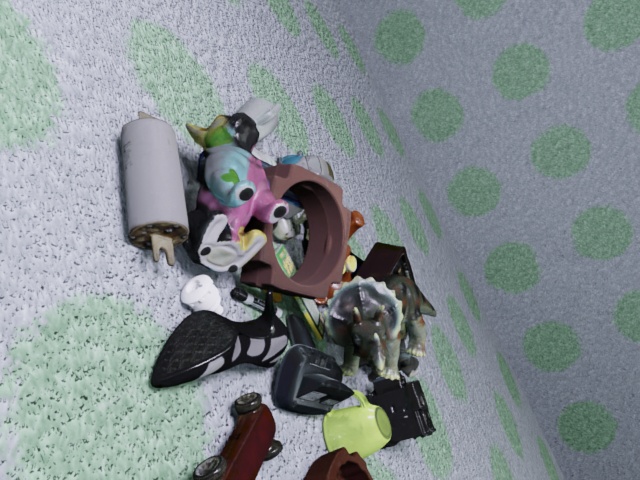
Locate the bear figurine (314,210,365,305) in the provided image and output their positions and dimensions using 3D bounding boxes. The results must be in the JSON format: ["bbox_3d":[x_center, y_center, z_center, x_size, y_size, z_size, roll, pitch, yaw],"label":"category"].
[{"bbox_3d":[0.032,0.038,1.125,0.120,0.132,0.196,14,43,-25],"label":"bear figurine"}]

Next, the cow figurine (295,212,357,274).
[{"bbox_3d":[-0.001,-0.005,1.043,0.068,0.098,0.167,-21,93,-51],"label":"cow figurine"}]

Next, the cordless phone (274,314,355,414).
[{"bbox_3d":[-0.032,0.190,0.893,0.146,0.089,0.184,35,25,-51],"label":"cordless phone"}]

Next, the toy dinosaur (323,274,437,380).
[{"bbox_3d":[0.130,0.132,0.990,0.405,0.131,0.192,-29,124,-57],"label":"toy dinosaur"}]

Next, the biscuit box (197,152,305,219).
[{"bbox_3d":[-0.115,-0.103,0.947,0.202,0.059,0.063,23,53,-37],"label":"biscuit box"}]

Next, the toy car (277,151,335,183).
[{"bbox_3d":[-0.020,-0.137,1.222,0.161,0.103,0.109,31,40,-51],"label":"toy car"}]

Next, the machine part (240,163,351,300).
[{"bbox_3d":[-0.045,-0.011,0.885,0.201,0.087,0.201,20,73,-47],"label":"machine part"}]

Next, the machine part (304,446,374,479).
[{"bbox_3d":[0.038,0.411,0.815,0.179,0.056,0.179,47,28,-35],"label":"machine part"}]

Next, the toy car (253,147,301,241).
[{"bbox_3d":[-0.097,-0.094,1.057,0.073,0.056,0.201,2,65,-66],"label":"toy car"}]

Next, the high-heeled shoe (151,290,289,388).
[{"bbox_3d":[-0.130,0.164,0.733,0.249,0.086,0.145,-31,136,-46],"label":"high-heeled shoe"}]

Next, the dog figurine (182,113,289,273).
[{"bbox_3d":[-0.146,-0.083,0.789,0.108,0.191,0.219,22,25,-45],"label":"dog figurine"}]

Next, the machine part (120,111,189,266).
[{"bbox_3d":[-0.224,-0.076,0.721,0.079,0.079,0.243,29,41,-56],"label":"machine part"}]

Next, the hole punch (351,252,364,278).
[{"bbox_3d":[0.091,0.089,1.271,0.116,0.092,0.142,40,8,36],"label":"hole punch"}]

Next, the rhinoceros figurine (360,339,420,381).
[{"bbox_3d":[0.140,0.248,1.151,0.190,0.112,0.073,31,36,-41],"label":"rhinoceros figurine"}]

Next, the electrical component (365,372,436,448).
[{"bbox_3d":[0.156,0.338,1.082,0.058,0.115,0.134,19,49,-66],"label":"electrical component"}]

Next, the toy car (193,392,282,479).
[{"bbox_3d":[-0.100,0.269,0.658,0.202,0.053,0.089,-55,127,-70],"label":"toy car"}]

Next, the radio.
[{"bbox_3d":[0.153,0.119,1.179,0.131,0.073,0.229,-57,144,-30],"label":"radio"}]

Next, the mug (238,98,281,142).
[{"bbox_3d":[-0.130,-0.232,1.080,0.080,0.110,0.107,59,34,-25],"label":"mug"}]
